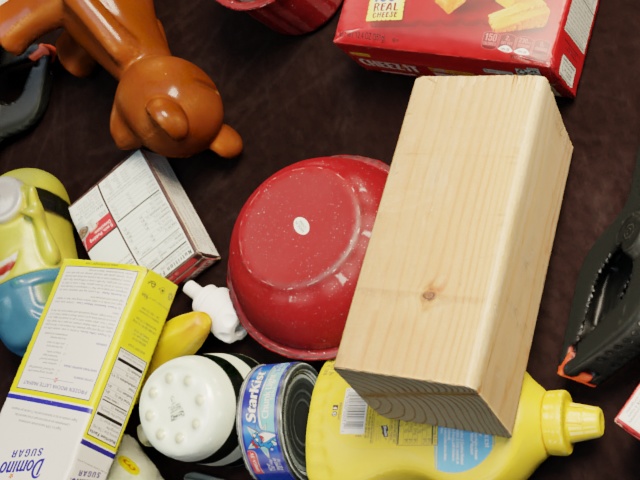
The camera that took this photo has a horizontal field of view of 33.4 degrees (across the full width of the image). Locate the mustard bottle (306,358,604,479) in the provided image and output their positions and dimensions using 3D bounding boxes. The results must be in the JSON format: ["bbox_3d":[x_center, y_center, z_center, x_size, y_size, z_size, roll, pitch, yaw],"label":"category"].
[{"bbox_3d":[0.088,0.121,0.700,0.192,0.058,0.096,-6,56,26],"label":"mustard bottle"}]

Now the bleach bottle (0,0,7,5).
[{"bbox_3d":[-0.305,-0.208,0.921,0.103,0.068,0.250,8,66,28],"label":"bleach bottle"}]

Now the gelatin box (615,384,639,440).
[{"bbox_3d":[0.217,0.080,0.633,0.030,0.073,0.089,35,97,28],"label":"gelatin box"}]

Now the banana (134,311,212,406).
[{"bbox_3d":[-0.154,0.116,0.827,0.198,0.069,0.037,-40,101,8],"label":"banana"}]

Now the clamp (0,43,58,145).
[{"bbox_3d":[-0.307,-0.121,0.947,0.120,0.039,0.171,40,98,-9],"label":"clamp"}]

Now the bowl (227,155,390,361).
[{"bbox_3d":[-0.005,0.001,0.755,0.162,0.055,0.162,-10,64,21],"label":"bowl"}]

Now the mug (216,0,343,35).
[{"bbox_3d":[-0.036,-0.216,0.815,0.093,0.081,0.117,-34,67,18],"label":"mug"}]

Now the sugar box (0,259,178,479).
[{"bbox_3d":[-0.176,0.102,0.778,0.093,0.048,0.176,3,68,36],"label":"sugar box"}]

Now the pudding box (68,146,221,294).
[{"bbox_3d":[-0.143,-0.005,0.858,0.090,0.039,0.113,-37,68,17],"label":"pudding box"}]

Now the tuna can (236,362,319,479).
[{"bbox_3d":[-0.023,0.128,0.743,0.034,0.086,0.086,-8,77,24],"label":"tuna can"}]

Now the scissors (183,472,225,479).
[{"bbox_3d":[-0.005,0.180,0.764,0.202,0.016,0.096,28,92,29],"label":"scissors"}]

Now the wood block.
[{"bbox_3d":[0.089,0.006,0.671,0.091,0.090,0.206,5,64,29],"label":"wood block"}]

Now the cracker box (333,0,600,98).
[{"bbox_3d":[0.117,-0.218,0.742,0.164,0.072,0.214,13,86,28],"label":"cracker box"}]

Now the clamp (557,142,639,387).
[{"bbox_3d":[0.203,-0.008,0.654,0.164,0.036,0.210,-100,33,-63],"label":"clamp"}]
